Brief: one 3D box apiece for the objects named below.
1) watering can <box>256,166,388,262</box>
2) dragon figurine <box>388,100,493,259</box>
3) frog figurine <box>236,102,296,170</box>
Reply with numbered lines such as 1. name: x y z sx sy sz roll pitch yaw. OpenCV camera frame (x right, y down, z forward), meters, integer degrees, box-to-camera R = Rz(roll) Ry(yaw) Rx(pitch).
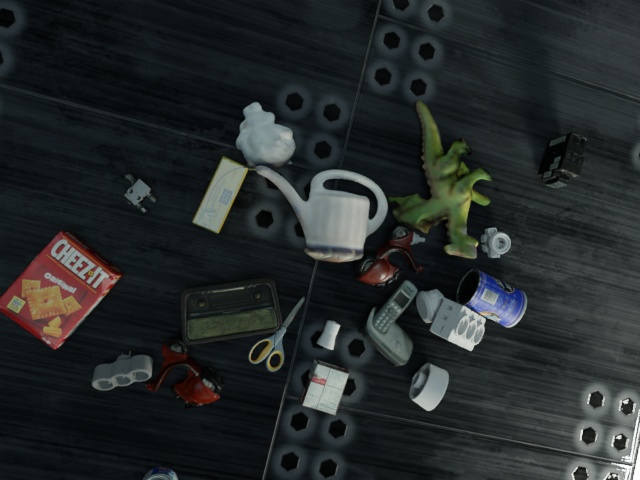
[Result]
1. watering can: 0.004 -0.062 1.239 0.347 0.104 0.225 6 88 -21
2. dragon figurine: 0.284 -0.135 1.306 0.243 0.121 0.414 -34 78 -3
3. frog figurine: -0.132 -0.249 1.227 0.137 0.124 0.158 -7 103 10
